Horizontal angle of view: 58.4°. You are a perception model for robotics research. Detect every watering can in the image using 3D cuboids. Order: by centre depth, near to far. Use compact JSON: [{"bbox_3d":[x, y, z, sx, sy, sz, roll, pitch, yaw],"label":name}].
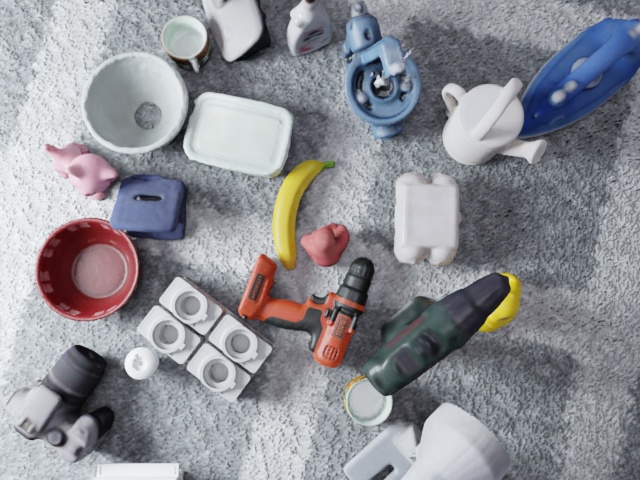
[{"bbox_3d":[0.266,-0.183,0.877,0.173,0.194,0.101,18,84,1],"label":"watering can"}]

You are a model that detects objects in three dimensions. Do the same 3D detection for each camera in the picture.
[{"bbox_3d":[-0.377,0.240,0.864,0.143,0.101,0.137,34,84,2],"label":"camera"}]

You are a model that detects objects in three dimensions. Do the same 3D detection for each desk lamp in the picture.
[{"bbox_3d":[0.147,0.326,0.811,0.203,0.213,0.118,-41,86,-5],"label":"desk lamp"}]

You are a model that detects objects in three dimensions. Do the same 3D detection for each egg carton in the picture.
[{"bbox_3d":[0.172,-0.034,0.922,0.107,0.069,0.150,1,84,-1],"label":"egg carton"}]

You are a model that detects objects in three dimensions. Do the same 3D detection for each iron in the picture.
[{"bbox_3d":[0.420,-0.261,0.916,0.258,0.141,0.118,-41,86,-5],"label":"iron"}]

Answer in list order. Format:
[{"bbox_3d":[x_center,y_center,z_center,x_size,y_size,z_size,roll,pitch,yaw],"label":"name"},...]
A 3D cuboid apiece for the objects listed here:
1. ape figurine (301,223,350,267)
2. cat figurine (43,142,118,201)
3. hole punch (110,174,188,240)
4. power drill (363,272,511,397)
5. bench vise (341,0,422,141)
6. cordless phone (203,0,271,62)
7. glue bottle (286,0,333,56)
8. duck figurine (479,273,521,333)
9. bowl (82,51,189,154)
[{"bbox_3d":[0.008,0.003,0.903,0.078,0.092,0.076,5,84,-1],"label":"ape figurine"},{"bbox_3d":[-0.372,-0.112,0.893,0.128,0.117,0.067,33,84,2],"label":"cat figurine"},{"bbox_3d":[-0.268,-0.055,0.903,0.108,0.091,0.101,3,84,-1],"label":"hole punch"},{"bbox_3d":[0.158,0.130,0.835,0.230,0.208,0.075,-41,86,-5],"label":"power drill"},{"bbox_3d":[0.077,-0.270,0.869,0.121,0.219,0.207,-34,86,-4],"label":"bench vise"},{"bbox_3d":[-0.138,-0.379,0.893,0.094,0.185,0.147,-23,85,-3],"label":"cordless phone"},{"bbox_3d":[-0.016,-0.348,0.899,0.078,0.173,0.037,-28,85,-4],"label":"glue bottle"},{"bbox_3d":[0.284,0.099,0.903,0.077,0.086,0.104,37,84,3],"label":"duck figurine"},{"bbox_3d":[-0.289,-0.212,0.927,0.167,0.074,0.167,0,84,-1],"label":"bowl"}]
